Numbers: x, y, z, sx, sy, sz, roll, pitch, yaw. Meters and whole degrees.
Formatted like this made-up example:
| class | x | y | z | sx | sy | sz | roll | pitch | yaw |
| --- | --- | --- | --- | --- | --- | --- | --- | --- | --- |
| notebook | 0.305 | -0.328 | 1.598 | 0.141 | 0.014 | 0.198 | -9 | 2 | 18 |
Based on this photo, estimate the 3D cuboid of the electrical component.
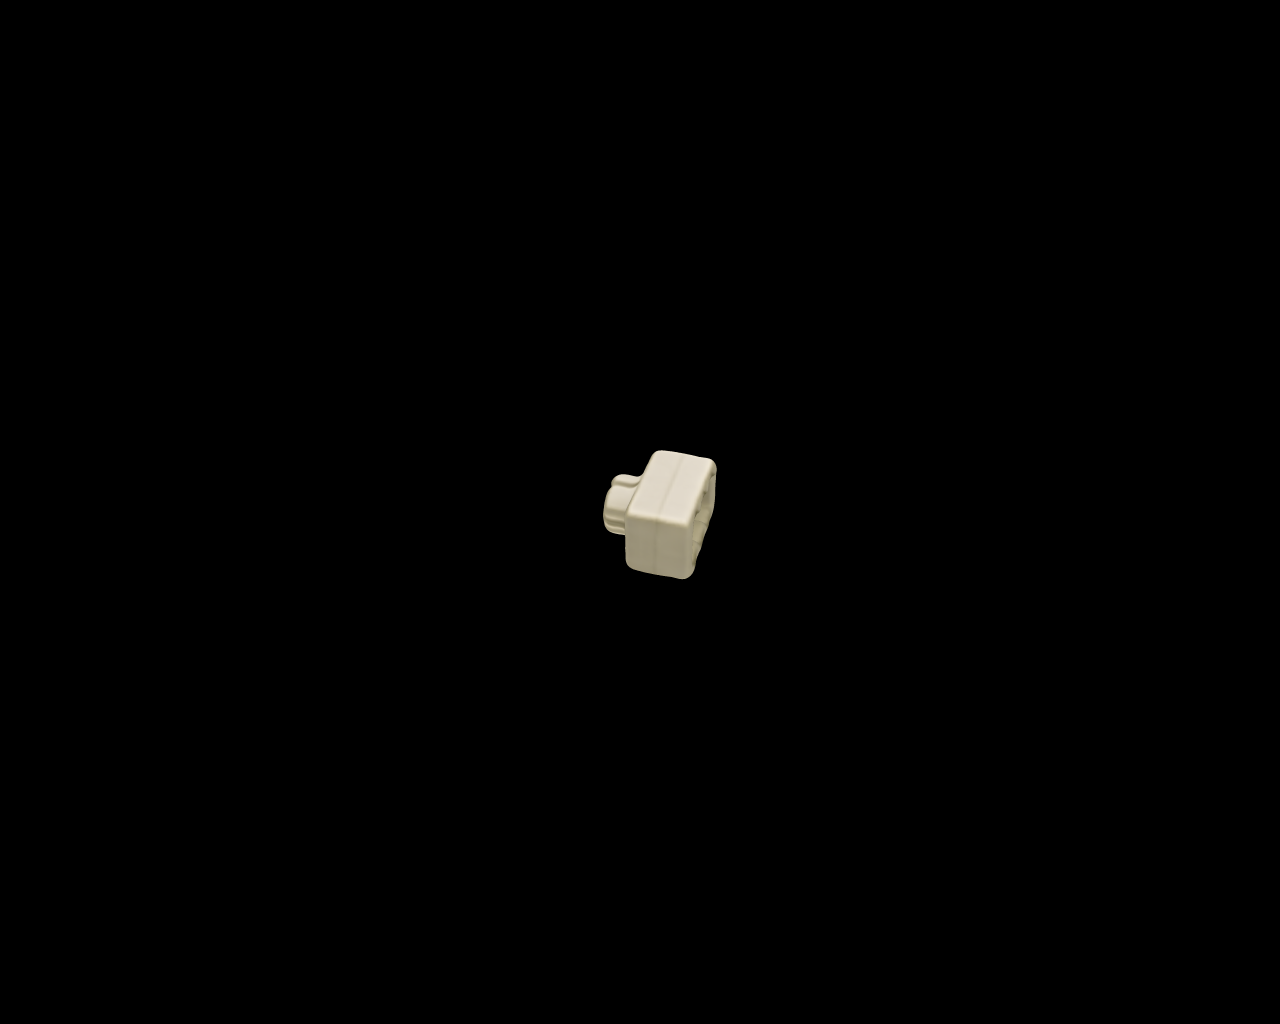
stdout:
| class | x | y | z | sx | sy | sz | roll | pitch | yaw |
| --- | --- | --- | --- | --- | --- | --- | --- | --- | --- |
| electrical component | 0.001 | -0.003 | 0.650 | 0.077 | 0.047 | 0.066 | 11 | 43 | 12 |
